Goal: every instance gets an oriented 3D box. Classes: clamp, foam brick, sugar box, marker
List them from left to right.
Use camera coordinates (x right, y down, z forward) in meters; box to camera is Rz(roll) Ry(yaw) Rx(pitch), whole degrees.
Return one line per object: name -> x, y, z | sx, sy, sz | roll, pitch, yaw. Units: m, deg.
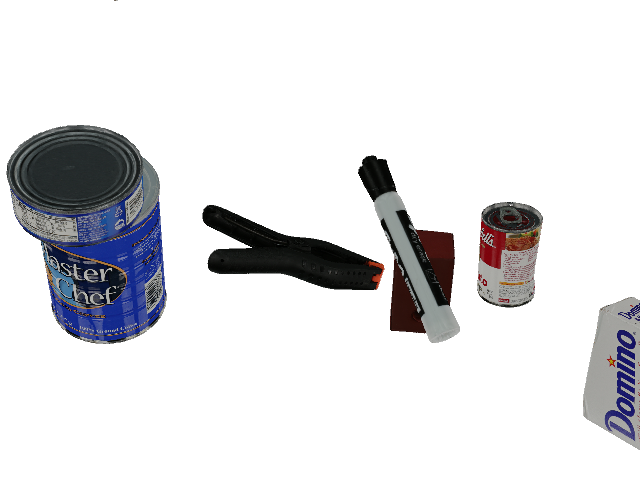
clamp -> -0.032, 0.020, 1.157 | 0.210, 0.036, 0.164 | 16, 18, -6
marker -> 0.050, 0.002, 0.628 | 0.020, 0.121, 0.020 | -19, -22, -8
foam brick -> 0.090, 0.036, 0.948 | 0.053, 0.078, 0.051 | 3, 27, 5
sugar box -> 0.261, 0.115, 0.719 | 0.048, 0.093, 0.176 | -15, 29, -38

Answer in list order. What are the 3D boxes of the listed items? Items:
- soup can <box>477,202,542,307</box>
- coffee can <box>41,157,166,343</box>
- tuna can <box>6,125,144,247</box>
soup can -> 0.215, 0.016, 1.216 | 0.068, 0.102, 0.068 | -1, 30, 0
coffee can -> -0.185, 0.005, 0.909 | 0.102, 0.103, 0.140 | 0, -44, -5
tuna can -> -0.157, -0.035, 0.692 | 0.086, 0.034, 0.086 | 3, 44, -3
